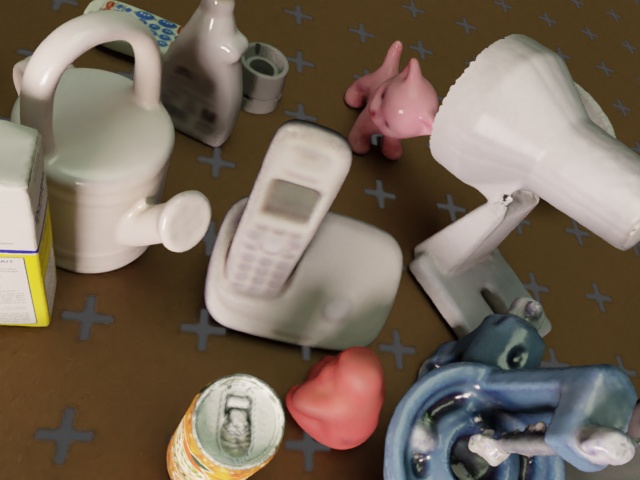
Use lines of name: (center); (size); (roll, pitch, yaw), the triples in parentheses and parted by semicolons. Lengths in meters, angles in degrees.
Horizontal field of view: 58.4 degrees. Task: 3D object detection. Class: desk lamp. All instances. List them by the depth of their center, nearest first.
desk lamp: (0.167, -0.029, 0.481); (0.118, 0.213, 0.203); (-22, 70, -33)

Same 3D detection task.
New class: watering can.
watering can: (-0.142, -0.062, 0.380); (0.173, 0.194, 0.101); (28, 52, -4)

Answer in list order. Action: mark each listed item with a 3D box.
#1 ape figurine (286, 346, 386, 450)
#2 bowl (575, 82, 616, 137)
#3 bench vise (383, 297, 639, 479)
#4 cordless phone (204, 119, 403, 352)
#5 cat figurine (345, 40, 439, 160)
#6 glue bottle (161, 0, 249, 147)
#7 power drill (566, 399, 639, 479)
ape figurine: (0.019, 0.105, 0.407); (0.078, 0.092, 0.076); (-3, 61, -25)
bowl: (0.252, -0.124, 0.667); (0.168, 0.074, 0.167); (11, 56, -17)
bench vise: (0.113, 0.101, 0.370); (0.121, 0.219, 0.207); (22, 53, -9)
cordless phone: (0.004, 0.001, 0.408); (0.148, 0.185, 0.094); (13, 55, -16)
cat figurine: (0.077, -0.143, 0.576); (0.067, 0.117, 0.127); (8, 56, -18)
glue bottle: (-0.093, -0.155, 0.474); (0.078, 0.173, 0.037); (28, 52, -4)
power drill: (0.240, 0.146, 0.404); (0.230, 0.208, 0.075); (0, 59, -23)
